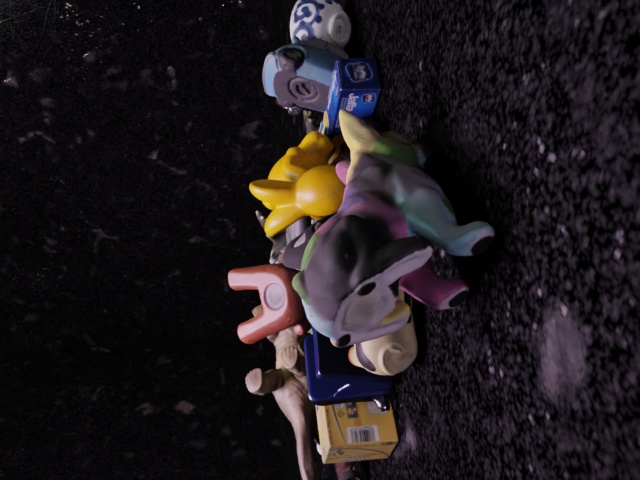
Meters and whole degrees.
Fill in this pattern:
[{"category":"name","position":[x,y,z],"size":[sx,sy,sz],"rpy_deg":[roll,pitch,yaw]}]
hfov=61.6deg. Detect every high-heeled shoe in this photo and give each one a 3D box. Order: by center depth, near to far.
[{"category":"high-heeled shoe","position":[-0.002,-0.003,0.835],"size":[0.249,0.145,0.086],"rpy_deg":[-136,40,-73]}]

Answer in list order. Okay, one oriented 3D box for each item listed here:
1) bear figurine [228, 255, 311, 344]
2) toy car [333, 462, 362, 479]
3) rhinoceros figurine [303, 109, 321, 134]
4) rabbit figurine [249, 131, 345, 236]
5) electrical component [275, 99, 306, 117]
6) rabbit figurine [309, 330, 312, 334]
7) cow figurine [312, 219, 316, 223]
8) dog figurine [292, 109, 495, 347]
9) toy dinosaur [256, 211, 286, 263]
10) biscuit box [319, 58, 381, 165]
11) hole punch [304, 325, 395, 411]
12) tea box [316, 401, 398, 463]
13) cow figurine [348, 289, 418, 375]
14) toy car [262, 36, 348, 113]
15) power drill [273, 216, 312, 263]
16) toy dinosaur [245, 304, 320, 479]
[{"category":"bear figurine","position":[-0.026,0.083,0.829],"size":[0.195,0.132,0.120],"rpy_deg":[1,-107,-58]},{"category":"toy car","position":[0.052,0.309,0.857],"size":[0.089,0.053,0.201],"rpy_deg":[-122,33,-53]},{"category":"rhinoceros figurine","position":[0.009,-0.177,0.994],"size":[0.190,0.073,0.112],"rpy_deg":[-104,17,-57]},{"category":"rabbit figurine","position":[-0.017,-0.078,0.761],"size":[0.173,0.162,0.121],"rpy_deg":[28,138,63]},{"category":"electrical component","position":[-0.019,-0.311,1.018],"size":[0.134,0.058,0.115],"rpy_deg":[-55,9,-16]},{"category":"rabbit figurine","position":[0.016,0.137,0.971],"size":[0.170,0.121,0.159],"rpy_deg":[68,-173,-68]},{"category":"cow figurine","position":[-0.001,-0.038,1.097],"size":[0.167,0.068,0.098],"rpy_deg":[96,164,-57]},{"category":"dog figurine","position":[0.042,-0.028,0.496],"size":[0.108,0.191,0.219],"rpy_deg":[88,159,-45]},{"category":"toy dinosaur","position":[-0.061,0.115,1.346],"size":[0.192,0.131,0.404],"rpy_deg":[-91,-8,-83]},{"category":"biscuit box","position":[0.040,-0.186,0.818],"size":[0.202,0.063,0.059],"rpy_deg":[105,160,-64]},{"category":"hole punch","position":[0.038,0.147,0.709],"size":[0.092,0.116,0.142],"rpy_deg":[90,173,-47]},{"category":"tea box","position":[0.043,0.216,0.758],"size":[0.068,0.098,0.170],"rpy_deg":[99,168,-48]},{"category":"cow figurine","position":[0.068,0.055,0.606],"size":[0.127,0.085,0.194],"rpy_deg":[175,90,-79]},{"category":"toy car","position":[-0.005,-0.269,0.857],"size":[0.109,0.162,0.103],"rpy_deg":[101,-176,-64]},{"category":"power drill","position":[-0.061,-0.019,1.030],"size":[0.232,0.086,0.207],"rpy_deg":[-19,77,40]},{"category":"toy dinosaur","position":[-0.039,0.263,0.987],"size":[0.198,0.105,0.472],"rpy_deg":[50,-154,-40]}]
